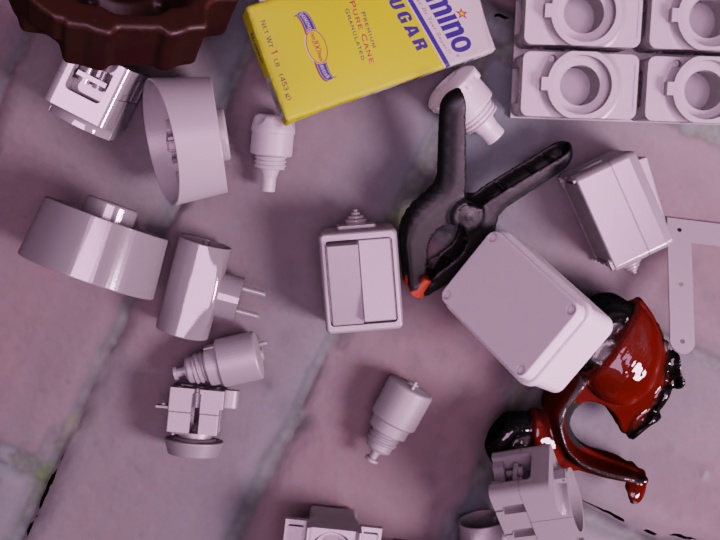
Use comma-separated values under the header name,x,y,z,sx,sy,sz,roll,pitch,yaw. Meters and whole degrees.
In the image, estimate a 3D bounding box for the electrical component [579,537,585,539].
name,x,y,z,sx,sy,sz,roll,pitch,yaw
electrical component,0.170,0.261,0.897,0.061,0.061,0.096,-5,97,-1

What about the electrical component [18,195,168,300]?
name,x,y,z,sx,sy,sz,roll,pitch,yaw
electrical component,-0.201,-0.023,0.831,0.108,0.108,0.060,20,90,-4

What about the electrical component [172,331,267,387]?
name,x,y,z,sx,sy,sz,roll,pitch,yaw
electrical component,-0.113,0.076,0.877,0.078,0.040,0.040,-12,97,0

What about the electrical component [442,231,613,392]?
name,x,y,z,sx,sy,sz,roll,pitch,yaw
electrical component,0.128,0.031,0.836,0.078,0.057,0.113,-52,51,12

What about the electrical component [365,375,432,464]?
name,x,y,z,sx,sy,sz,roll,pitch,yaw
electrical component,0.027,0.123,0.887,0.040,0.040,0.078,28,96,-5

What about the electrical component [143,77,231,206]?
name,x,y,z,sx,sy,sz,roll,pitch,yaw
electrical component,-0.134,-0.101,0.828,0.064,0.099,0.099,-8,97,-7

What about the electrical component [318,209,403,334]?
name,x,y,z,sx,sy,sz,roll,pitch,yaw
electrical component,0.000,0.000,0.860,0.062,0.061,0.096,-5,97,-1

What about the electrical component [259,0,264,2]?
name,x,y,z,sx,sy,sz,roll,pitch,yaw
electrical component,-0.067,-0.251,0.826,0.042,0.064,0.081,-12,98,0

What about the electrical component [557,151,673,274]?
name,x,y,z,sx,sy,sz,roll,pitch,yaw
electrical component,0.210,-0.044,0.860,0.061,0.061,0.096,-25,97,2

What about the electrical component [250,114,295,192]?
name,x,y,z,sx,sy,sz,roll,pitch,yaw
electrical component,-0.071,-0.093,0.860,0.035,0.035,0.061,6,99,-2

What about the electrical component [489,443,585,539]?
name,x,y,z,sx,sy,sz,roll,pitch,yaw
electrical component,0.142,0.186,0.845,0.056,0.050,0.089,-13,121,19

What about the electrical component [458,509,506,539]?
name,x,y,z,sx,sy,sz,roll,pitch,yaw
electrical component,0.112,0.247,0.885,0.044,0.079,0.077,-11,97,-9

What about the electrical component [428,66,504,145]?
name,x,y,z,sx,sy,sz,roll,pitch,yaw
electrical component,0.089,-0.128,0.857,0.048,0.048,0.062,-43,104,4

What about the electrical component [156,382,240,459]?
name,x,y,z,sx,sy,sz,roll,pitch,yaw
electrical component,-0.134,0.123,0.880,0.066,0.048,0.055,6,89,-2

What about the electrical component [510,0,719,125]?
name,x,y,z,sx,sy,sz,roll,pitch,yaw
electrical component,0.218,-0.170,0.846,0.186,0.060,0.105,2,97,-2

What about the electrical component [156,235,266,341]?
name,x,y,z,sx,sy,sz,roll,pitch,yaw
electrical component,-0.117,0.019,0.868,0.079,0.043,0.077,15,97,-4

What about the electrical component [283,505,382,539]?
name,x,y,z,sx,sy,sz,roll,pitch,yaw
electrical component,-0.028,0.262,0.891,0.079,0.063,0.121,7,97,-2

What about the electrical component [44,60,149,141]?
name,x,y,z,sx,sy,sz,roll,pitch,yaw
electrical component,-0.201,-0.135,0.823,0.050,0.089,0.055,27,96,-5
